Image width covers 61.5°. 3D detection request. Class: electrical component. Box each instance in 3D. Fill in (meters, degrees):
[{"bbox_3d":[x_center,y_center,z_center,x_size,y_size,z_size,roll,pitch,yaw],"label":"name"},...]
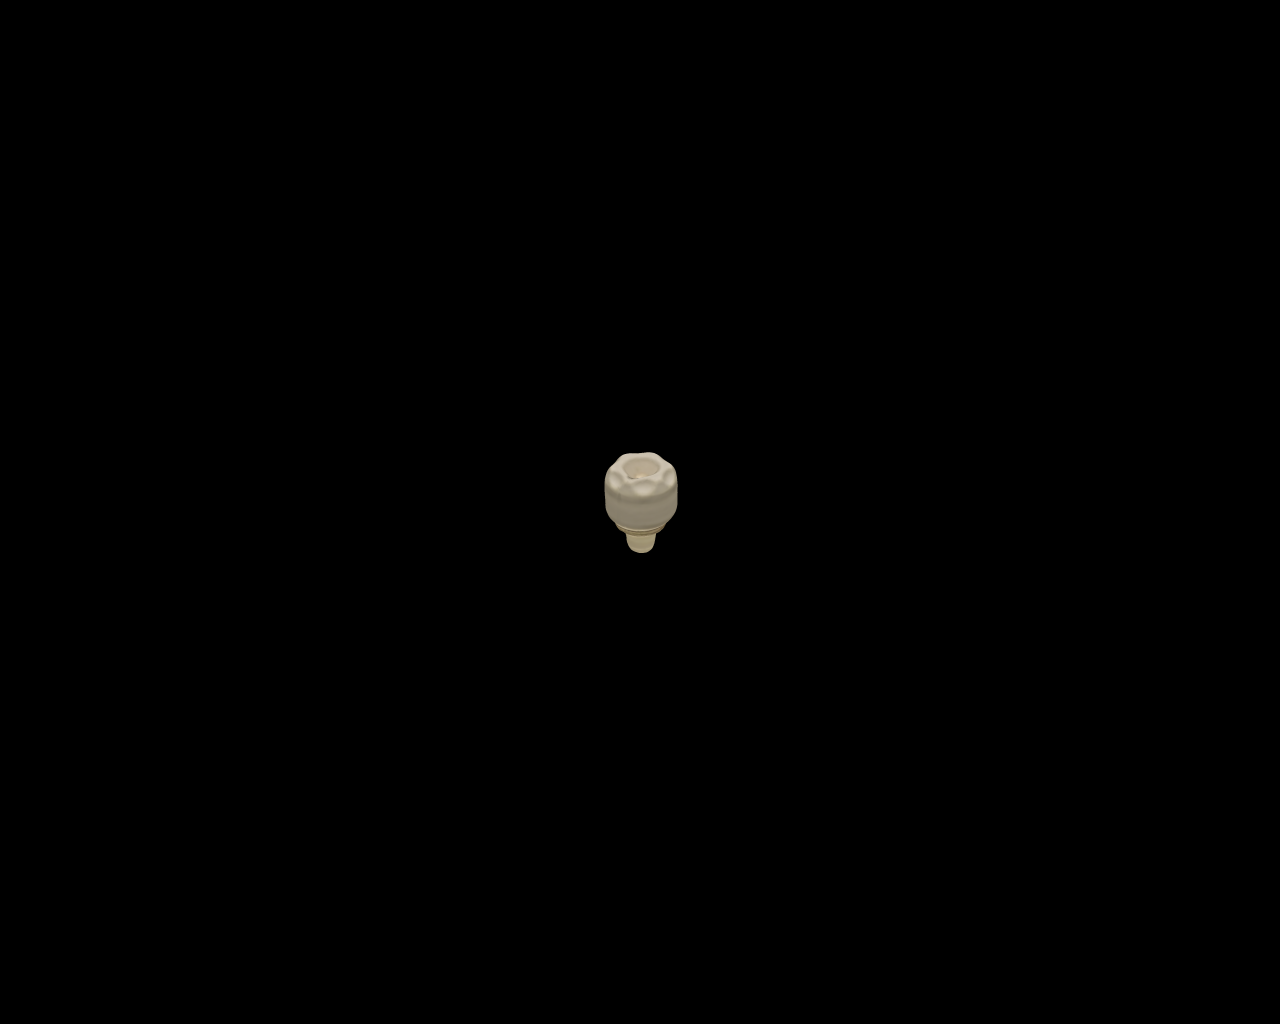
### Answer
[{"bbox_3d":[0.001,-0.003,0.650,0.043,0.062,0.043,0,34,0],"label":"electrical component"}]
